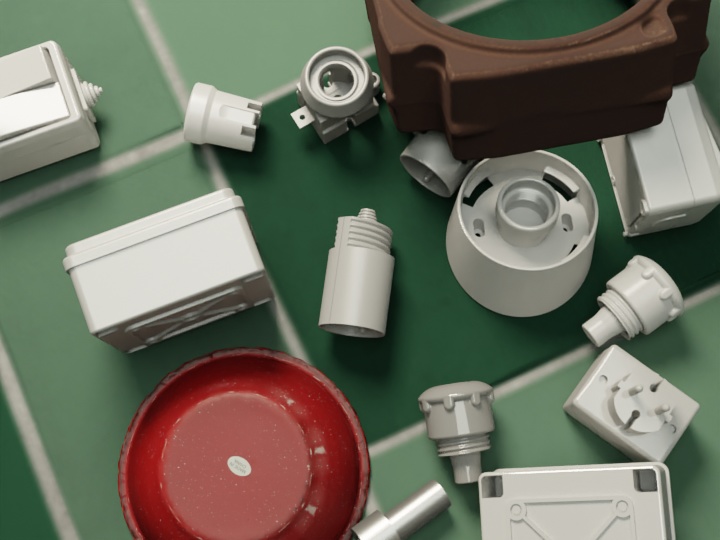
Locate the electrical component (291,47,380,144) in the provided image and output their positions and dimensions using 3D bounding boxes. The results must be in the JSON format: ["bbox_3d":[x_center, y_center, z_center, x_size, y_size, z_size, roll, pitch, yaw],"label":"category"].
[{"bbox_3d":[-0.015,-0.119,0.719,0.066,0.055,0.048,-31,79,-7],"label":"electrical component"}]

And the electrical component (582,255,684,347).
[{"bbox_3d":[0.173,0.024,0.693,0.062,0.048,0.048,-37,80,-1],"label":"electrical component"}]

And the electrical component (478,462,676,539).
[{"bbox_3d":[0.130,0.171,0.636,0.109,0.056,0.108,-6,78,19],"label":"electrical component"}]

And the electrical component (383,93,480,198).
[{"bbox_3d":[0.053,-0.102,0.721,0.079,0.043,0.077,37,80,8],"label":"electrical component"}]

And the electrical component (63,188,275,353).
[{"bbox_3d":[-0.113,0.004,0.664,0.109,0.108,0.056,-21,80,-5],"label":"electrical component"}]

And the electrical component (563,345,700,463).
[{"bbox_3d":[0.171,0.083,0.662,0.066,0.076,0.047,36,80,8],"label":"electrical component"}]

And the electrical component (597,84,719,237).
[{"bbox_3d":[0.198,-0.078,0.707,0.061,0.061,0.096,-12,77,-3],"label":"electrical component"}]

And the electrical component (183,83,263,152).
[{"bbox_3d":[-0.092,-0.101,0.724,0.046,0.040,0.040,13,77,-4],"label":"electrical component"}]

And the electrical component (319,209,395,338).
[{"bbox_3d":[0.000,0.000,0.698,0.043,0.043,0.081,7,77,2],"label":"electrical component"}]

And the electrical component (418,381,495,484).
[{"bbox_3d":[0.064,0.102,0.675,0.048,0.048,0.062,-8,84,-2],"label":"electrical component"}]

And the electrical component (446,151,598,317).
[{"bbox_3d":[0.107,-0.027,0.706,0.099,0.064,0.099,0,63,1],"label":"electrical component"}]

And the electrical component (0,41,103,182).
[{"bbox_3d":[-0.219,-0.107,0.713,0.096,0.061,0.061,-20,78,-5],"label":"electrical component"}]
